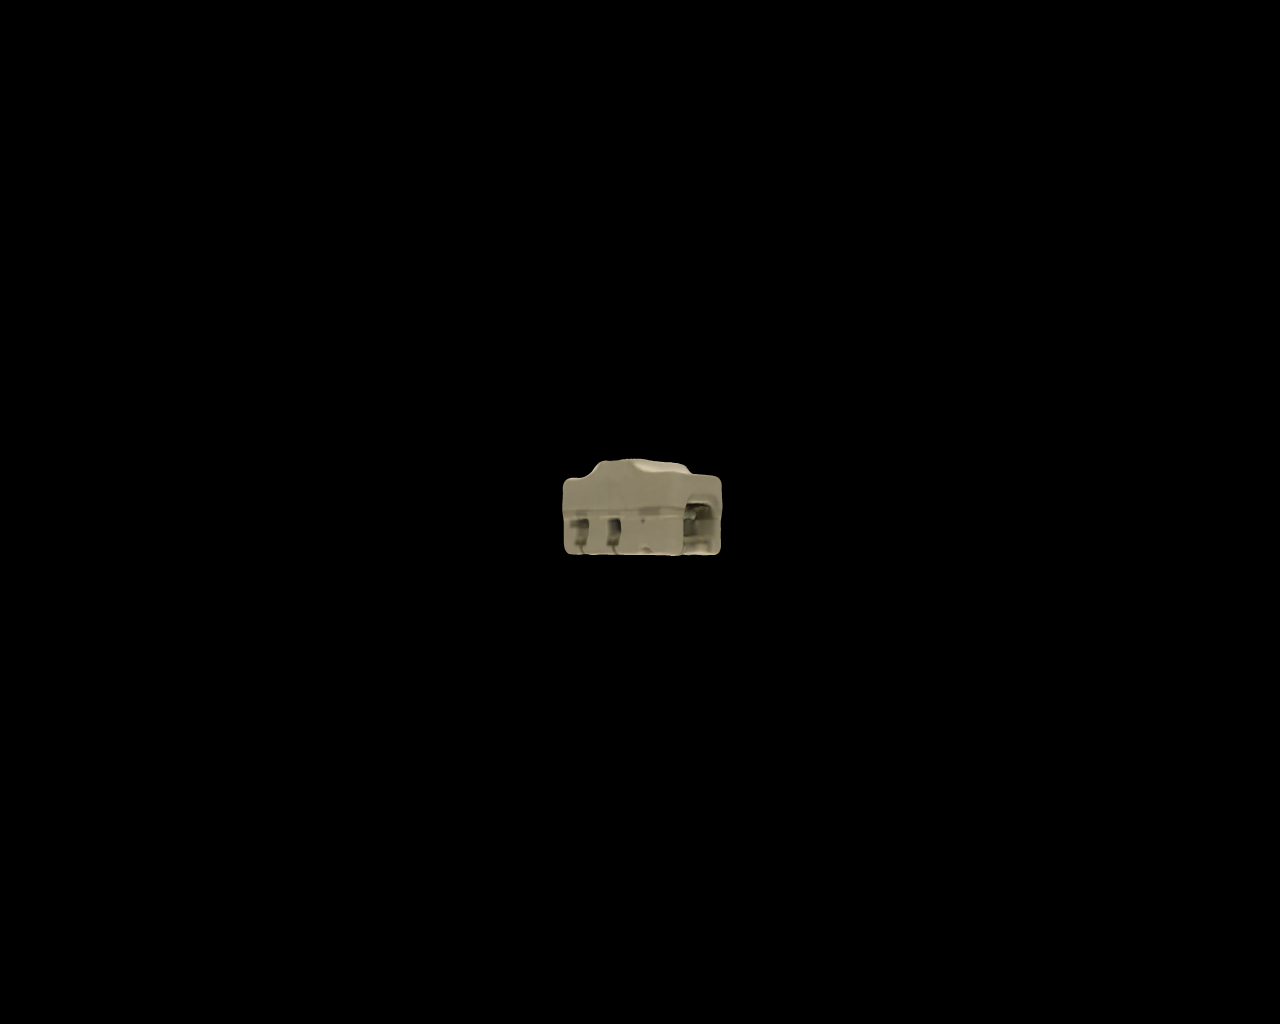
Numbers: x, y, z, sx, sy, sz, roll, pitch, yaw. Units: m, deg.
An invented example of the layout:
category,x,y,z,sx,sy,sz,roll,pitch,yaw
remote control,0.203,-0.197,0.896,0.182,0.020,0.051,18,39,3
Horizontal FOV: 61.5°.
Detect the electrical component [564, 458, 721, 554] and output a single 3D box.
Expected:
category,x,y,z,sx,sy,sz,roll,pitch,yaw
electrical component,0.001,-0.003,0.650,0.089,0.055,0.050,-2,-3,40
